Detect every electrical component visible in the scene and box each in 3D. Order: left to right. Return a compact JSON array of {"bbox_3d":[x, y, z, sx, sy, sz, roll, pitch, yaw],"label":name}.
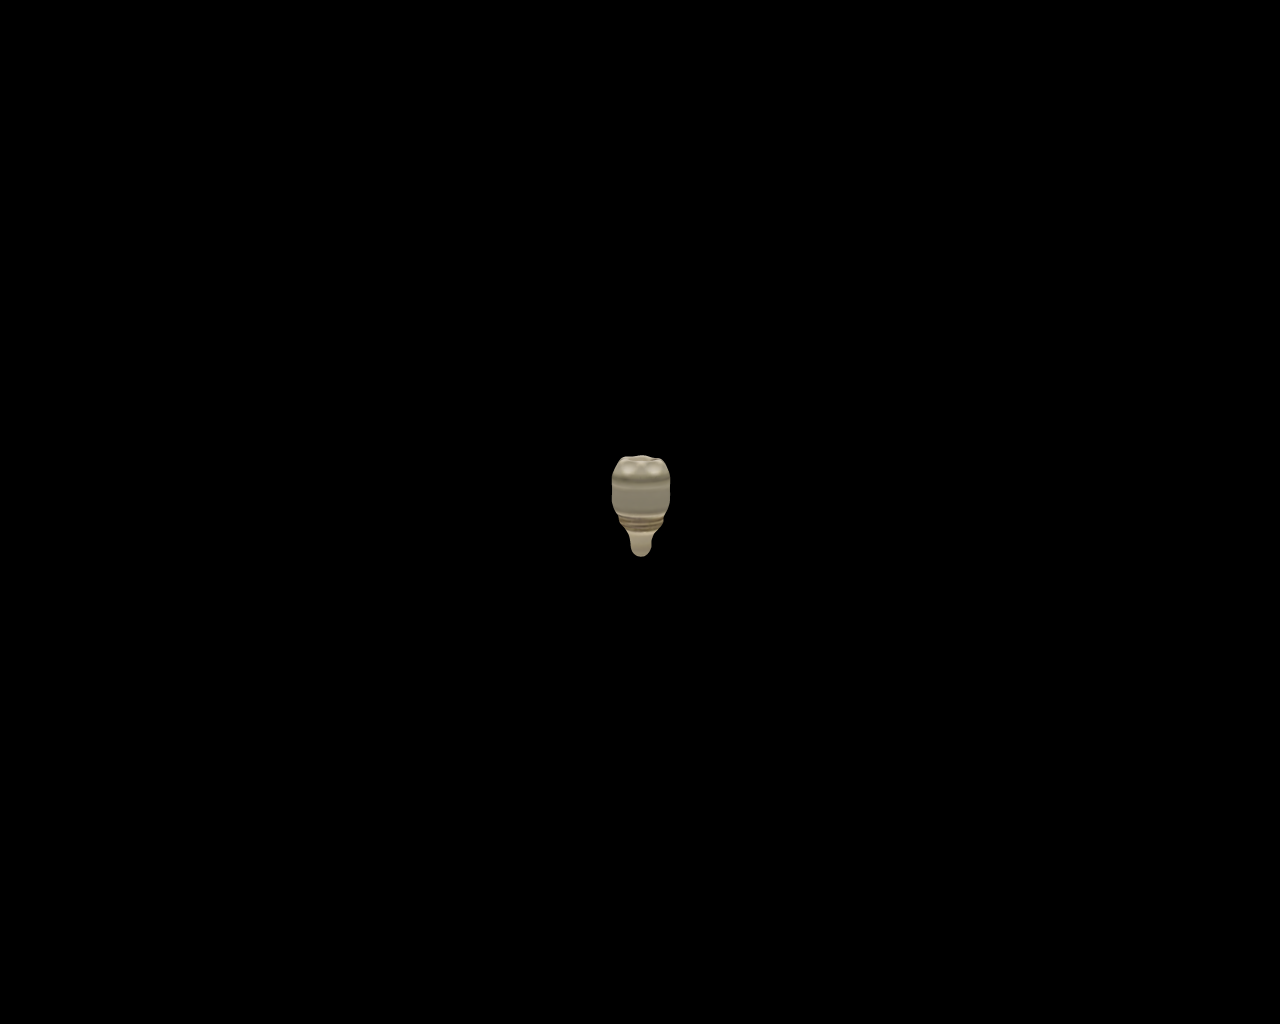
[{"bbox_3d":[0.001,-0.003,0.650,0.035,0.061,0.035,0,11,0],"label":"electrical component"}]
